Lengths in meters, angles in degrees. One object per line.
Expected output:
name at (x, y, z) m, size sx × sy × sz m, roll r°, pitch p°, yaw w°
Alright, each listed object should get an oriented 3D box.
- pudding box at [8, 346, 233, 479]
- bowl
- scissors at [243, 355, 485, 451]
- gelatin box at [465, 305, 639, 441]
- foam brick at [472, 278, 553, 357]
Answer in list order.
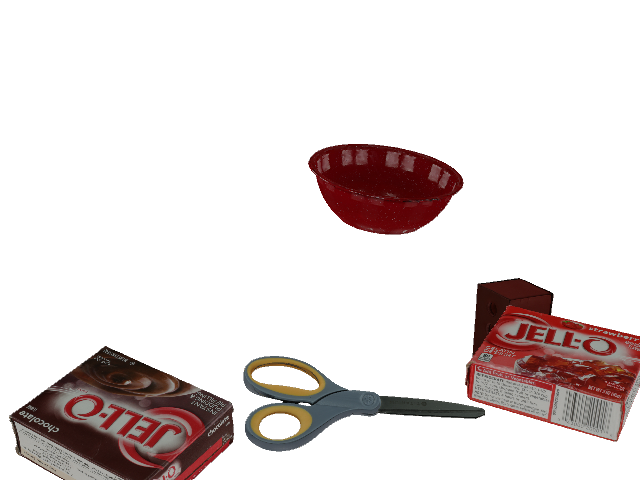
pudding box at (-0.126, 0.121, 0.682) m, size 0.114 × 0.039 × 0.089 m, roll 17°, pitch 34°, yaw 28°
bowl at (0.065, -0.049, 1.112) m, size 0.162 × 0.055 × 0.162 m, roll 6°, pitch 23°, yaw -3°
scissors at (0.026, 0.147, 0.872) m, size 0.202 × 0.096 × 0.016 m, roll 16°, pitch -40°, yaw 11°
gelatin box at (0.137, 0.073, 0.614) m, size 0.089 × 0.030 × 0.073 m, roll 14°, pitch 29°, yaw 24°
foam brick at (0.179, 0.081, 0.999) m, size 0.051 × 0.078 × 0.053 m, roll -7°, pitch 18°, yaw -27°
